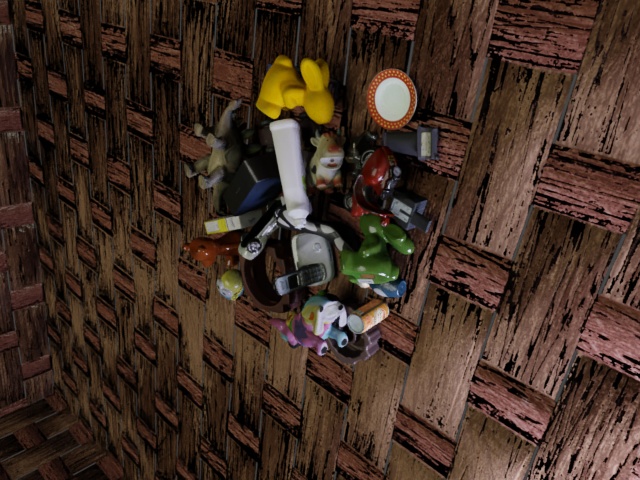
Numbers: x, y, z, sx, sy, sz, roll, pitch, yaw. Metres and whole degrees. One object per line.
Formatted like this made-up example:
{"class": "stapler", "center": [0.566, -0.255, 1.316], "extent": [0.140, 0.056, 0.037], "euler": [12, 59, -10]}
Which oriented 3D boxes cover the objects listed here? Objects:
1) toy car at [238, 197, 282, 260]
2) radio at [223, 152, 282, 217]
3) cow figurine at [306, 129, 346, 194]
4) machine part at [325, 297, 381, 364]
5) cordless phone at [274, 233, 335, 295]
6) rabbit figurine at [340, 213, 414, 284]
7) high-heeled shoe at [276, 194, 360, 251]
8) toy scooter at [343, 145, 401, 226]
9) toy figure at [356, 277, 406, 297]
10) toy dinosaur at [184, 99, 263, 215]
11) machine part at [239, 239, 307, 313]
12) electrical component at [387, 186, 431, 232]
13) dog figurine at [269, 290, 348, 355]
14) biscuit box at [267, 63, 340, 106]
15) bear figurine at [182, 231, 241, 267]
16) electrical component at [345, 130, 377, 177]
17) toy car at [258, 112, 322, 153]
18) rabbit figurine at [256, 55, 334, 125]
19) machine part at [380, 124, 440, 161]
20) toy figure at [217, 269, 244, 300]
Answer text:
{"class": "toy car", "center": [-0.152, -0.035, 1.485], "extent": [0.201, 0.056, 0.074], "euler": [-50, 35, -2]}
{"class": "radio", "center": [-0.165, -0.150, 1.441], "extent": [0.073, 0.131, 0.229], "euler": [63, 149, 8]}
{"class": "cow figurine", "center": [0.015, -0.185, 1.281], "extent": [0.195, 0.085, 0.127], "euler": [150, 113, -76]}
{"class": "machine part", "center": [0.080, 0.240, 1.420], "extent": [0.180, 0.056, 0.179], "euler": [18, 117, 40]}
{"class": "cordless phone", "center": [-0.055, 0.059, 1.397], "extent": [0.089, 0.184, 0.146], "euler": [0, 104, 49]}
{"class": "rabbit figurine", "center": [0.129, 0.006, 1.242], "extent": [0.159, 0.121, 0.170], "euler": [-3, 68, 27]}
{"class": "high-heeled shoe", "center": [-0.003, -0.004, 1.361], "extent": [0.145, 0.086, 0.249], "euler": [-40, 85, 28]}
{"class": "toy scooter", "center": [0.127, -0.108, 1.182], "extent": [0.135, 0.075, 0.183], "euler": [52, 129, 38]}
{"class": "toy figure", "center": [0.135, 0.099, 1.313], "extent": [0.155, 0.058, 0.064], "euler": [14, 134, 38]}
{"class": "toy dinosaur", "center": [-0.265, -0.210, 1.495], "extent": [0.105, 0.198, 0.471], "euler": [52, 140, 20]}
{"class": "machine part", "center": [-0.135, 0.100, 1.558], "extent": [0.202, 0.087, 0.200], "euler": [5, 107, 44]}
{"class": "electrical component", "center": [0.206, -0.063, 1.200], "extent": [0.119, 0.048, 0.074], "euler": [31, 124, 32]}
{"class": "dog figurine", "center": [-0.040, 0.209, 1.413], "extent": [0.219, 0.108, 0.191], "euler": [14, 116, 45]}
{"class": "biscuit box", "center": [-0.046, -0.384, 1.324], "extent": [0.203, 0.059, 0.062], "euler": [30, 123, 34]}
{"class": "bear figurine", "center": [-0.308, 0.042, 1.626], "extent": [0.120, 0.196, 0.131], "euler": [5, 108, 40]}
{"class": "electrical component", "center": [0.096, -0.204, 1.229], "extent": [0.045, 0.102, 0.078], "euler": [-5, 127, 45]}
{"class": "toy car", "center": [-0.079, -0.279, 1.396], "extent": [0.202, 0.053, 0.089], "euler": [-1, 109, 40]}
{"class": "rabbit figurine", "center": [-0.035, -0.338, 1.229], "extent": [0.173, 0.122, 0.162], "euler": [35, 116, 14]}
{"class": "machine part", "center": [0.196, -0.211, 1.169], "extent": [0.139, 0.039, 0.084], "euler": [8, 118, 40]}
{"class": "toy figure", "center": [-0.275, 0.138, 1.674], "extent": [0.082, 0.089, 0.180], "euler": [25, 168, 2]}
